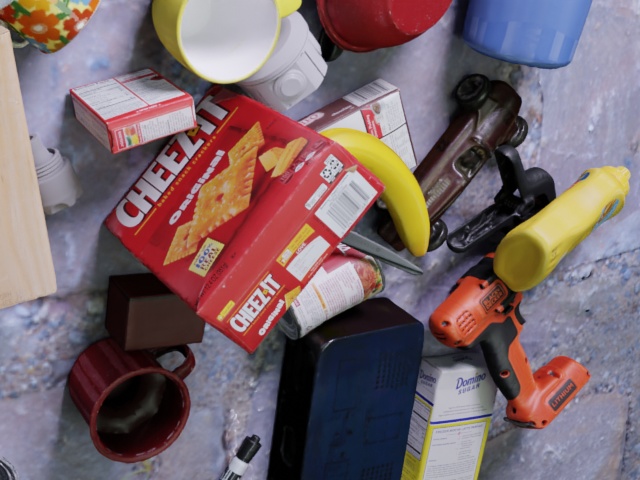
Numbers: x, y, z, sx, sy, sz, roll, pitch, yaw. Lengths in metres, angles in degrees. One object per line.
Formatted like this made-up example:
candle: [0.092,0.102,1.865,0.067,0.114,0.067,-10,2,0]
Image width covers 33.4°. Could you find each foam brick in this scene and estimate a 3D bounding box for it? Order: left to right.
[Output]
foam brick: [-0.146,0.062,0.953,0.078,0.053,0.051,-4,112,-30]

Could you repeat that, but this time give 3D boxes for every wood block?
wood block: [-0.268,-0.055,0.798,0.090,0.091,0.206,-18,119,-27]

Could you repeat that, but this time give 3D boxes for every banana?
banana: [0.051,-0.053,0.990,0.197,0.037,0.070,33,98,-39]

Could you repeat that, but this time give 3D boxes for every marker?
marker: [-0.096,0.251,1.090,0.020,0.020,0.121,31,92,-38]

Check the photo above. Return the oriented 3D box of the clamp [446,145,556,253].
clamp: [0.195,-0.032,1.112,0.120,0.039,0.171,-53,149,15]

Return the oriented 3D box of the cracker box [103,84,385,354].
cracker box: [-0.071,-0.027,0.859,0.164,0.214,0.072,-51,126,-4]

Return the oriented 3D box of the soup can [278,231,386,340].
soup can: [0.003,0.044,1.031,0.102,0.069,0.068,-29,123,-18]

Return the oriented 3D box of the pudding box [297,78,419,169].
pudding box: [0.032,-0.088,1.010,0.113,0.039,0.090,-28,125,-17]

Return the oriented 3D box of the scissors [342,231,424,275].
scissors: [-0.007,0.001,0.993,0.201,0.016,0.096,41,99,-14]

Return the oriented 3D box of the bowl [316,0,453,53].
bowl: [0.073,-0.230,0.924,0.161,0.055,0.162,-29,136,-33]

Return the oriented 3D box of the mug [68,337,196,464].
mug: [-0.165,0.131,0.952,0.117,0.082,0.093,-39,126,-12]

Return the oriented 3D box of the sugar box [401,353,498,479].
sugar box: [0.145,0.217,1.214,0.093,0.048,0.176,0,107,-33]

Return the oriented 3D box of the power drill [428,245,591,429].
power drill: [0.222,0.098,1.173,0.184,0.057,0.187,-41,108,-21]

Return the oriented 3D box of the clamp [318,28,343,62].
clamp: [0.025,-0.279,0.919,0.210,0.036,0.164,-52,135,-2]

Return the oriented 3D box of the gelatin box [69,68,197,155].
gelatin box: [-0.150,-0.105,0.853,0.073,0.089,0.030,-21,123,-24]

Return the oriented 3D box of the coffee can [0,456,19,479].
coffee can: [-0.320,0.254,0.895,0.102,0.103,0.140,9,105,-35]

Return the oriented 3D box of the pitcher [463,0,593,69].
pitcher: [0.200,-0.290,0.983,0.144,0.149,0.243,-11,120,-46]

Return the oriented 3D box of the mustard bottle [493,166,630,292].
mustard bottle: [0.266,-0.025,1.121,0.191,0.058,0.096,-35,163,-30]
